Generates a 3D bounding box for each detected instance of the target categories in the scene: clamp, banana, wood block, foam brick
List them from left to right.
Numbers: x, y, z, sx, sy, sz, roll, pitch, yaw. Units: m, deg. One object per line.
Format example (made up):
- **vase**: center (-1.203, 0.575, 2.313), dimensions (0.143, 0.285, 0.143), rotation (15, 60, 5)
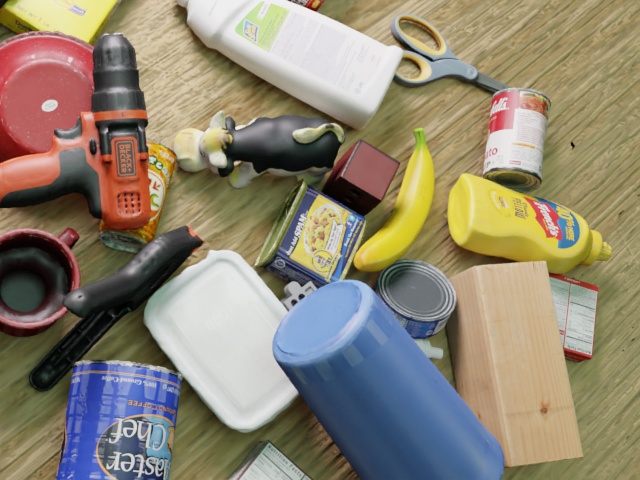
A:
- **clamp**: center (-0.181, 0.044, 0.996), dimensions (0.036, 0.165, 0.209), rotation (44, 56, 4)
- **foam brick**: center (0.041, -0.063, 1.134), dimensions (0.053, 0.078, 0.051), rotation (30, 68, -7)
- **banana**: center (0.085, -0.029, 1.145), dimensions (0.069, 0.037, 0.197), rotation (48, 50, -31)
- **wood block**: center (0.199, 0.134, 1.127), dimensions (0.090, 0.090, 0.206), rotation (-3, 76, -21)

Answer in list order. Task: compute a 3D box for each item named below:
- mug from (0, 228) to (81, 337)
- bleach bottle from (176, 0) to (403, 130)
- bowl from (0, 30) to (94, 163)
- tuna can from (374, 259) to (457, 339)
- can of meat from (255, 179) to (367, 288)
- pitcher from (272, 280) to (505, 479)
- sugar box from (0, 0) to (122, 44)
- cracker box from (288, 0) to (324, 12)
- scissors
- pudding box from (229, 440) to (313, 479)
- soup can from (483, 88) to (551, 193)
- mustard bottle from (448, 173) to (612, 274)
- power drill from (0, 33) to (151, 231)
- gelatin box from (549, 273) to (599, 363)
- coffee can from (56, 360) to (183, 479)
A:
- **mug**: center (-0.267, 0.035, 0.996), dimensions (0.093, 0.082, 0.117), rotation (38, 67, -6)
- **bleach bottle**: center (-0.041, -0.220, 1.160), dimensions (0.250, 0.068, 0.102), rotation (28, 67, -7)
- **bowl**: center (-0.263, -0.126, 1.034), dimensions (0.162, 0.055, 0.162), rotation (-1, 92, -16)
- **tuna can**: center (0.098, 0.062, 1.123), dimensions (0.086, 0.034, 0.086), rotation (10, 44, -10)
- **can of meat**: center (-0.007, 0.001, 1.111), dimensions (0.084, 0.058, 0.102), rotation (29, 68, -11)
- **pitcher**: center (0.062, 0.150, 1.011), dimensions (0.145, 0.149, 0.242), rotation (-46, 118, -19)
- **sugar box**: center (-0.247, -0.275, 1.112), dimensions (0.093, 0.048, 0.176), rotation (31, 69, -10)
- **cracker box**: center (-0.067, -0.367, 1.187), dimensions (0.213, 0.072, 0.164), rotation (29, 69, -11)
- **scissors**: center (0.158, -0.184, 1.243), dimensions (0.201, 0.016, 0.096), rotation (38, 68, -6)
- **pudding box**: center (-0.055, 0.264, 1.030), dimensions (0.090, 0.039, 0.113), rotation (42, 64, -3)
- **soup can**: center (0.224, -0.113, 1.217), dimensions (0.068, 0.069, 0.102), rotation (15, 71, -15)
- **mustard bottle**: center (0.240, -0.010, 1.191), dimensions (0.191, 0.058, 0.096), rotation (16, 39, -15)
- **power drill**: center (-0.250, -0.095, 0.979), dimensions (0.187, 0.057, 0.184), rotation (-5, 91, -15)
- **gelatin box**: center (0.271, 0.086, 1.198), dimensions (0.073, 0.030, 0.089), rotation (16, 70, -16)
- **coffee can**: center (-0.184, 0.188, 0.971), dimensions (0.102, 0.103, 0.140), rotation (10, 72, -16)
